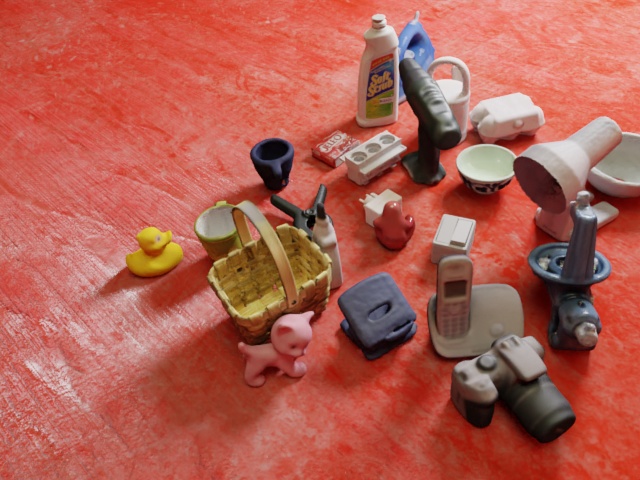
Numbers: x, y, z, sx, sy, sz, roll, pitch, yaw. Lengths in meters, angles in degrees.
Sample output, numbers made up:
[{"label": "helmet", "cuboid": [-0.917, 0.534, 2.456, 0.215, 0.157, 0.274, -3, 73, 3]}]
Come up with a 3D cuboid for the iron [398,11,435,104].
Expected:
[{"label": "iron", "cuboid": [0.209, -0.453, 1.426, 0.118, 0.142, 0.258, 13, 49, 19]}]

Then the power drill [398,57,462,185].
[{"label": "power drill", "cuboid": [0.211, -0.229, 1.160, 0.075, 0.209, 0.229, -16, 46, -8]}]

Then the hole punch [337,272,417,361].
[{"label": "hole punch", "cuboid": [0.094, 0.120, 0.916, 0.109, 0.091, 0.100, -28, 49, -19]}]

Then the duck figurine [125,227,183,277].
[{"label": "duck figurine", "cuboid": [-0.317, 0.015, 1.073, 0.104, 0.086, 0.077, -18, 46, -11]}]

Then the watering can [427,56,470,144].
[{"label": "watering can", "cuboid": [0.274, -0.312, 1.243, 0.101, 0.194, 0.173, 0, 46, 7]}]

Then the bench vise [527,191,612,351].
[{"label": "bench vise", "cuboid": [0.395, 0.049, 0.857, 0.121, 0.220, 0.207, -13, 46, -5]}]

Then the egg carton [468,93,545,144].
[{"label": "egg carton", "cuboid": [0.413, -0.269, 1.271, 0.150, 0.069, 0.107, -14, 46, -7]}]

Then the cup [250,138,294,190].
[{"label": "cup", "cuboid": [-0.092, -0.144, 1.194, 0.092, 0.095, 0.117, -14, 46, -6]}]

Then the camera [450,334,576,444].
[{"label": "camera", "cuboid": [0.275, 0.212, 0.797, 0.143, 0.101, 0.136, -22, 47, -13]}]

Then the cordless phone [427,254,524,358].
[{"label": "cordless phone", "cuboid": [0.236, 0.091, 0.861, 0.147, 0.185, 0.094, -9, 45, -2]}]

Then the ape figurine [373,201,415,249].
[{"label": "ape figurine", "cuboid": [0.136, -0.035, 1.061, 0.077, 0.092, 0.076, 7, 47, 14]}]

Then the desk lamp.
[{"label": "desk lamp", "cuboid": [0.438, -0.102, 1.003, 0.203, 0.214, 0.117, -27, 49, -18]}]

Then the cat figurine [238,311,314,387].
[{"label": "cat figurine", "cuboid": [-0.064, 0.159, 0.879, 0.128, 0.118, 0.067, -14, 46, -6]}]

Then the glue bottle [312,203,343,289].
[{"label": "glue bottle", "cuboid": [0.009, 0.004, 0.983, 0.037, 0.173, 0.078, -19, 47, -11]}]

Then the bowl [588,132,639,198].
[{"label": "bowl", "cuboid": [0.587, -0.134, 1.114, 0.167, 0.075, 0.167, -3, 46, 4]}]
